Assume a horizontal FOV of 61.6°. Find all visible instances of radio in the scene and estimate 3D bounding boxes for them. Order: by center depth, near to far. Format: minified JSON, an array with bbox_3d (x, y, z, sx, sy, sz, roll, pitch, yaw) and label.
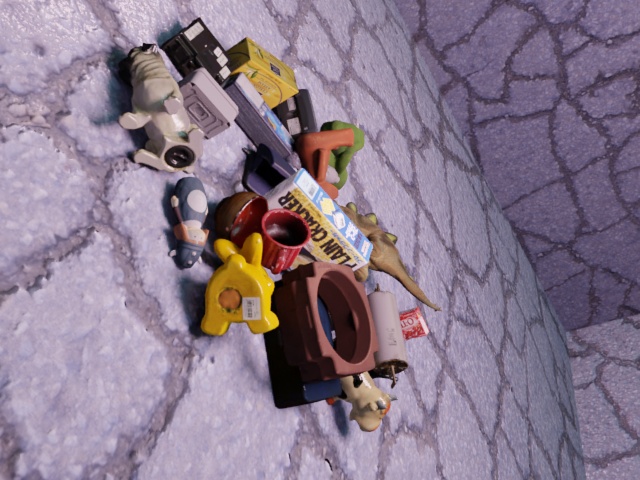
[{"bbox_3d":[-0.035,0.192,1.016,0.131,0.073,0.229,19,56,-54],"label":"radio"}]

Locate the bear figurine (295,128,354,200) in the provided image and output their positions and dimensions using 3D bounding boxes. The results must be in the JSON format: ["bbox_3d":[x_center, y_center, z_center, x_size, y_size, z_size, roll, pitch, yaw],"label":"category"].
[{"bbox_3d":[0.010,-0.145,1.211,0.132,0.120,0.195,-13,97,-22],"label":"bear figurine"}]

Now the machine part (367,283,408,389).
[{"bbox_3d":[0.140,0.199,1.164,0.079,0.079,0.243,38,35,-40],"label":"machine part"}]

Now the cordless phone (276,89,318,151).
[{"bbox_3d":[-0.034,-0.275,1.347,0.184,0.089,0.146,43,32,-68],"label":"cordless phone"}]

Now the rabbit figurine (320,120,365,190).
[{"bbox_3d":[0.050,-0.209,1.363,0.159,0.121,0.170,-37,132,-87],"label":"rabbit figurine"}]

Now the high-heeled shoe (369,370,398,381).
[{"bbox_3d":[0.110,0.241,1.252,0.145,0.086,0.249,23,24,-11],"label":"high-heeled shoe"}]

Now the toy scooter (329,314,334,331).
[{"bbox_3d":[0.042,0.136,1.177,0.183,0.075,0.135,25,51,-54],"label":"toy scooter"}]

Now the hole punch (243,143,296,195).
[{"bbox_3d":[-0.093,-0.142,1.139,0.142,0.092,0.116,38,37,-36],"label":"hole punch"}]

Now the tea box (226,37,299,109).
[{"bbox_3d":[-0.138,-0.369,1.208,0.169,0.098,0.068,15,57,-53],"label":"tea box"}]

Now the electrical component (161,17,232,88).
[{"bbox_3d":[-0.239,-0.363,1.081,0.134,0.058,0.115,53,34,-23],"label":"electrical component"}]

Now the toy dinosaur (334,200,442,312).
[{"bbox_3d":[0.130,0.017,1.318,0.471,0.105,0.198,51,26,3],"label":"toy dinosaur"}]

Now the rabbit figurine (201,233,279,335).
[{"bbox_3d":[-0.134,0.074,0.907,0.173,0.122,0.162,-19,98,-82],"label":"rabbit figurine"}]

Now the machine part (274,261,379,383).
[{"bbox_3d":[0.013,0.147,0.964,0.201,0.087,0.201,11,61,-54],"label":"machine part"}]

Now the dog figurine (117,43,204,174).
[{"bbox_3d":[-0.267,-0.222,0.915,0.172,0.121,0.191,85,-11,-47],"label":"dog figurine"}]

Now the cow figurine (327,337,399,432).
[{"bbox_3d":[0.072,0.283,1.072,0.085,0.127,0.195,-4,71,-56],"label":"cow figurine"}]

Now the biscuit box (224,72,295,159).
[{"bbox_3d":[-0.136,-0.260,1.171,0.202,0.063,0.059,51,33,-27],"label":"biscuit box"}]

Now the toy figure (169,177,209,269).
[{"bbox_3d":[-0.217,-0.029,0.891,0.064,0.057,0.154,0,66,-17],"label":"toy figure"}]
